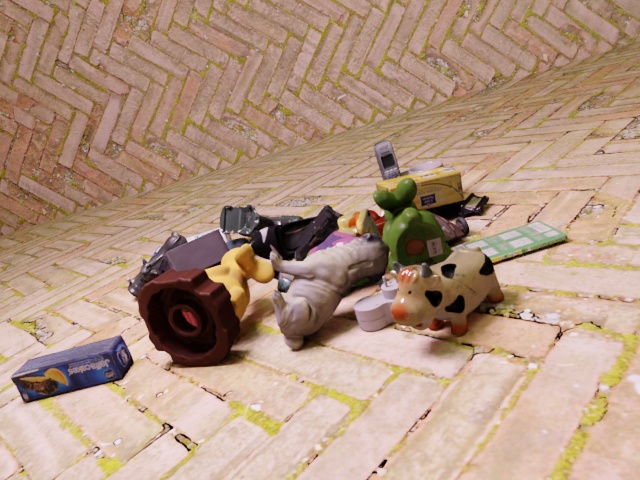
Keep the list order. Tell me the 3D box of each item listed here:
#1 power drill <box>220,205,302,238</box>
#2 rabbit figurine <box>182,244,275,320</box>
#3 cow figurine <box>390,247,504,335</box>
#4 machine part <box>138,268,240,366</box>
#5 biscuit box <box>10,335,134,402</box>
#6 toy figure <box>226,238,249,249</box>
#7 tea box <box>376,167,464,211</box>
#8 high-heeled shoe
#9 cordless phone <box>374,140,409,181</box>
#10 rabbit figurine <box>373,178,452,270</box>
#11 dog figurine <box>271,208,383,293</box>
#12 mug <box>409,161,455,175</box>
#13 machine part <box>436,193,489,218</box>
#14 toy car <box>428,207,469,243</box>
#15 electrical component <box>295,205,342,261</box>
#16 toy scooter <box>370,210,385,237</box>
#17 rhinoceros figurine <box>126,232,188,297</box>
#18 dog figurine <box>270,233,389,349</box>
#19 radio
[{"bbox_3d":[-0.170,-0.036,1.399,0.232,0.086,0.207,1,-12,27],"label":"power drill"},{"bbox_3d":[-0.167,0.068,0.996,0.162,0.122,0.173,-38,16,33],"label":"rabbit figurine"},{"bbox_3d":[0.179,0.068,0.776,0.195,0.127,0.086,-27,17,-33],"label":"cow figurine"},{"bbox_3d":[-0.219,0.129,0.905,0.179,0.179,0.056,-9,17,26],"label":"machine part"},{"bbox_3d":[-0.449,0.234,0.979,0.203,0.059,0.063,-15,16,8],"label":"biscuit box"},{"bbox_3d":[-0.253,0.040,1.374,0.154,0.057,0.064,-20,10,8],"label":"toy figure"},{"bbox_3d":[0.221,-0.109,1.201,0.170,0.068,0.098,-14,16,-7],"label":"tea box"},{"bbox_3d":[-0.045,-0.014,1.257,0.145,0.086,0.248,-22,-3,37],"label":"high-heeled shoe"},{"bbox_3d":[0.212,-0.174,1.364,0.147,0.184,0.089,-22,14,-11],"label":"cordless phone"},{"bbox_3d":[0.157,-0.035,1.032,0.121,0.158,0.170,-25,29,5],"label":"rabbit figurine"},{"bbox_3d":[0.006,0.041,1.030,0.219,0.108,0.192,-16,36,16],"label":"dog figurine"},{"bbox_3d":[0.277,-0.131,1.299,0.110,0.107,0.081,-9,20,16],"label":"mug"},{"bbox_3d":[0.310,-0.077,1.225,0.139,0.039,0.084,-2,32,35],"label":"machine part"},{"bbox_3d":[0.237,-0.034,1.145,0.089,0.053,0.202,-18,17,-11],"label":"toy car"},{"bbox_3d":[-0.002,-0.004,1.182,0.134,0.058,0.115,-51,11,11],"label":"electrical component"},{"bbox_3d":[0.122,-0.019,1.168,0.135,0.075,0.184,-13,21,14],"label":"toy scooter"},{"bbox_3d":[-0.399,0.067,1.343,0.190,0.073,0.112,-48,-5,-5],"label":"rhinoceros figurine"},{"bbox_3d":[0.025,0.082,0.880,0.191,0.172,0.121,-7,-6,7],"label":"dog figurine"},{"bbox_3d":[-0.289,0.054,1.217,0.131,0.073,0.229,-26,-4,-24],"label":"radio"}]
